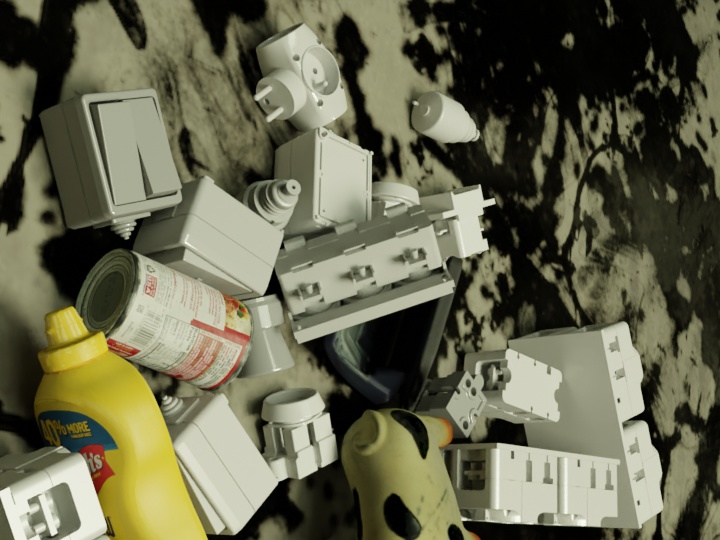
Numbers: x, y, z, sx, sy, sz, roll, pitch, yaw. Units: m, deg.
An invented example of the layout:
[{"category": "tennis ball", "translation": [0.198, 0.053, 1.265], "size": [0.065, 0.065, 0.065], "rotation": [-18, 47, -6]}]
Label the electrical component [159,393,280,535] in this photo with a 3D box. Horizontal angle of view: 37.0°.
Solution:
[{"category": "electrical component", "translation": [-0.113, 0.129, 0.726], "size": [0.061, 0.062, 0.096], "rotation": [-48, 117, -41]}]

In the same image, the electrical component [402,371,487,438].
[{"category": "electrical component", "translation": [0.071, 0.117, 0.928], "size": [0.048, 0.055, 0.066], "rotation": [55, 48, -24]}]

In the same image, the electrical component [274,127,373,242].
[{"category": "electrical component", "translation": [-0.032, -0.065, 0.856], "size": [0.062, 0.061, 0.096], "rotation": [21, 61, -41]}]

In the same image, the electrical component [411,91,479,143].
[{"category": "electrical component", "translation": [0.083, -0.137, 1.001], "size": [0.078, 0.040, 0.040], "rotation": [18, 70, -44]}]

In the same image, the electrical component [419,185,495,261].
[{"category": "electrical component", "translation": [0.087, -0.042, 0.987], "size": [0.081, 0.042, 0.063], "rotation": [-17, 96, -46]}]

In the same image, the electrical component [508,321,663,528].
[{"category": "electrical component", "translation": [0.221, 0.149, 1.045], "size": [0.060, 0.105, 0.186], "rotation": [-12, 91, -47]}]

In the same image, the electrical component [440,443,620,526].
[{"category": "electrical component", "translation": [0.134, 0.191, 0.944], "size": [0.186, 0.105, 0.060], "rotation": [16, 71, -44]}]

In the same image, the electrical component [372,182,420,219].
[{"category": "electrical component", "translation": [0.025, -0.043, 0.919], "size": [0.066, 0.048, 0.055], "rotation": [19, 77, -43]}]

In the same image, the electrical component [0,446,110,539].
[{"category": "electrical component", "translation": [-0.180, 0.184, 0.623], "size": [0.062, 0.089, 0.150], "rotation": [-23, 99, -47]}]

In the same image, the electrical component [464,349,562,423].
[{"category": "electrical component", "translation": [0.138, 0.110, 1.001], "size": [0.089, 0.056, 0.050], "rotation": [24, 65, -42]}]

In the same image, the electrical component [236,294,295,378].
[{"category": "electrical component", "translation": [-0.075, 0.048, 0.794], "size": [0.045, 0.045, 0.055], "rotation": [-13, 92, -47]}]

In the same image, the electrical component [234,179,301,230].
[{"category": "electrical component", "translation": [-0.069, -0.047, 0.800], "size": [0.040, 0.078, 0.040], "rotation": [14, 65, -31]}]

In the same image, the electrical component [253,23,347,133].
[{"category": "electrical component", "translation": [-0.056, -0.144, 0.853], "size": [0.079, 0.044, 0.077], "rotation": [-46, 115, -41]}]

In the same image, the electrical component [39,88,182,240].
[{"category": "electrical component", "translation": [-0.161, -0.069, 0.714], "size": [0.062, 0.061, 0.096], "rotation": [-17, 95, -47]}]

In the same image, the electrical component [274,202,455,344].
[{"category": "electrical component", "translation": [0.000, 0.000, 0.803], "size": [0.078, 0.121, 0.063], "rotation": [-112, -175, -61]}]

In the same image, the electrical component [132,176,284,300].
[{"category": "electrical component", "translation": [-0.104, -0.013, 0.764], "size": [0.096, 0.062, 0.061], "rotation": [36, 58, -37]}]

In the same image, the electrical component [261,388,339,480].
[{"category": "electrical component", "translation": [-0.048, 0.121, 0.810], "size": [0.066, 0.048, 0.055], "rotation": [-19, 104, -47]}]
